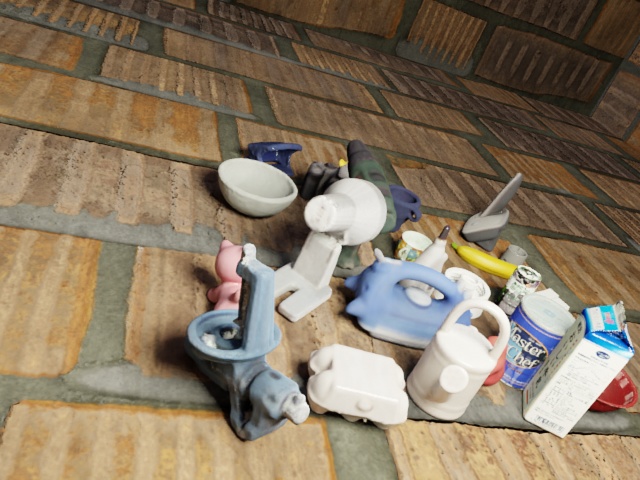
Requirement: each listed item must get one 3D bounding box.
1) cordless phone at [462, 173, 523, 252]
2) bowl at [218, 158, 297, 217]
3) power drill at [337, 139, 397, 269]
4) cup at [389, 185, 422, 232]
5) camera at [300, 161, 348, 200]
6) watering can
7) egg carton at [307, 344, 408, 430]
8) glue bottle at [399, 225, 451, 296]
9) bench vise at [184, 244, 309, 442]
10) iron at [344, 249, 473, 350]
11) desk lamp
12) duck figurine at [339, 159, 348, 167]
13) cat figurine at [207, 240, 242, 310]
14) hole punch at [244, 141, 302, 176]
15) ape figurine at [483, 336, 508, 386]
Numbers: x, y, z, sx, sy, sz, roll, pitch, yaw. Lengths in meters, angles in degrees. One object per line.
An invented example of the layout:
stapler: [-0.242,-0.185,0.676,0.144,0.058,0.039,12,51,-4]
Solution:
cordless phone: [0.435,-0.078,1.419,0.094,0.185,0.148,28,31,10]
bowl: [-0.136,-0.096,1.181,0.167,0.075,0.167,17,31,-10]
power drill: [0.070,-0.060,1.126,0.076,0.208,0.229,6,34,-26]
cup: [0.181,-0.058,1.309,0.092,0.095,0.117,-3,39,-36]
camera: [0.029,-0.114,1.292,0.143,0.101,0.137,22,30,0]
watering can: [0.214,0.176,0.860,0.101,0.194,0.173,19,30,-6]
egg carton: [0.053,0.211,0.821,0.150,0.069,0.107,16,31,-11]
glue bottle: [0.207,0.044,1.086,0.078,0.173,0.037,-2,38,-36]
bench vise: [-0.075,0.125,0.724,0.207,0.220,0.122,31,31,15]
iron: [0.177,0.103,1.004,0.258,0.141,0.118,16,31,-11]
desk lamp: [0.009,0.004,0.979,0.117,0.213,0.204,33,32,18]
duck figurine: [0.083,-0.160,1.416,0.104,0.086,0.078,27,30,8]
cat figurine: [-0.133,0.062,0.888,0.067,0.118,0.127,11,32,-18]
hole punch: [-0.112,-0.208,1.357,0.109,0.091,0.100,-10,43,-43]
ape figurine: [0.285,0.199,0.971,0.076,0.092,0.078,27,30,8]
